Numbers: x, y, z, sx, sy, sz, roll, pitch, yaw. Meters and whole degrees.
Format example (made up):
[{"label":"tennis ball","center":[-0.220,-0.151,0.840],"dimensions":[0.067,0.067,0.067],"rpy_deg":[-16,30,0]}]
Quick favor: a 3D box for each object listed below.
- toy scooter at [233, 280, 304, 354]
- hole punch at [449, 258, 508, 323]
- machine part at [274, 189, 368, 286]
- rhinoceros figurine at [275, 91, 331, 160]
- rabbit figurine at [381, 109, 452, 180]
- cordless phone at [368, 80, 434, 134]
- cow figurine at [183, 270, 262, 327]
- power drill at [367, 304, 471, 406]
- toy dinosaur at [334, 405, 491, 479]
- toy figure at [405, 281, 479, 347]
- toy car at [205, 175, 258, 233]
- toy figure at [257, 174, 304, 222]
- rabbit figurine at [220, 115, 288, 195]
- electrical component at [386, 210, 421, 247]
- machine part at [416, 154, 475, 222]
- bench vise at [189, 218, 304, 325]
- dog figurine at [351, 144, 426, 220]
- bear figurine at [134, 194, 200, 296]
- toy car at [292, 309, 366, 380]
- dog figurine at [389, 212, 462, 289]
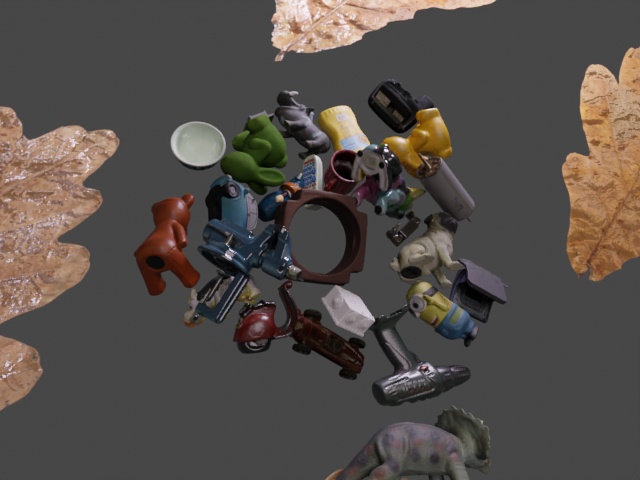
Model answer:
[{"label":"toy scooter","center":[-0.096,0.157,1.115],"dimensions":[0.184,0.075,0.135],"rpy_deg":[-7,88,-26]},{"label":"hole punch","center":[0.379,0.124,1.300],"dimensions":[0.142,0.092,0.116],"rpy_deg":[27,32,-1]},{"label":"machine part","center":[-0.002,-0.004,1.196],"dimensions":[0.201,0.087,0.201],"rpy_deg":[8,81,-19]},{"label":"rhinoceros figurine","center":[-0.048,-0.292,1.347],"dimensions":[0.112,0.073,0.190],"rpy_deg":[-34,80,-26]},{"label":"rabbit figurine","center":[0.248,-0.241,1.415],"dimensions":[0.173,0.122,0.162],"rpy_deg":[-16,81,-9]},{"label":"cordless phone","center":[0.236,-0.389,1.492],"dimensions":[0.146,0.088,0.184],"rpy_deg":[47,50,7]},{"label":"cow figurine","center":[-0.214,0.113,1.113],"dimensions":[0.167,0.068,0.098],"rpy_deg":[-21,69,-28]},{"label":"power drill","center":[0.201,0.250,1.185],"dimensions":[0.232,0.086,0.207],"rpy_deg":[-18,80,-21]},{"label":"toy dinosaur","center":[0.185,0.432,1.076],"dimensions":[0.405,0.131,0.192],"rpy_deg":[6,53,-11]},{"label":"toy figure","center":[0.279,0.169,1.238],"dimensions":[0.180,0.082,0.089],"rpy_deg":[32,26,6]},{"label":"toy car","center":[-0.187,-0.058,1.183],"dimensions":[0.103,0.109,0.161],"rpy_deg":[3,74,-36]},{"label":"toy figure","center":[-0.086,-0.099,1.255],"dimensions":[0.154,0.064,0.057],"rpy_deg":[-42,121,-32]},{"label":"rabbit figurine","center":[-0.159,-0.178,1.239],"dimensions":[0.159,0.121,0.170],"rpy_deg":[54,45,-13]},{"label":"electrical component","center":[0.203,-0.027,1.304],"dimensions":[0.102,0.078,0.045],"rpy_deg":[-41,85,-21]},{"label":"machine part","center":[0.315,-0.126,1.347],"dimensions":[0.243,0.079,0.079],"rpy_deg":[46,57,-29]},{"label":"bench vise","center":[-0.160,0.069,1.047],"dimensions":[0.224,0.128,0.240],"rpy_deg":[30,72,5]},{"label":"dog figurine","center":[0.172,-0.136,1.283],"dimensions":[0.109,0.191,0.219],"rpy_deg":[16,19,35]},{"label":"bear figurine","center":[-0.312,0.001,1.123],"dimensions":[0.120,0.131,0.196],"rpy_deg":[-15,34,11]},{"label":"toy car","center":[0.026,0.220,1.119],"dimensions":[0.202,0.053,0.089],"rpy_deg":[36,56,-27]},{"label":"dog figurine","center":[0.252,0.009,1.306],"dimensions":[0.172,0.121,0.191],"rpy_deg":[13,48,-14]}]
